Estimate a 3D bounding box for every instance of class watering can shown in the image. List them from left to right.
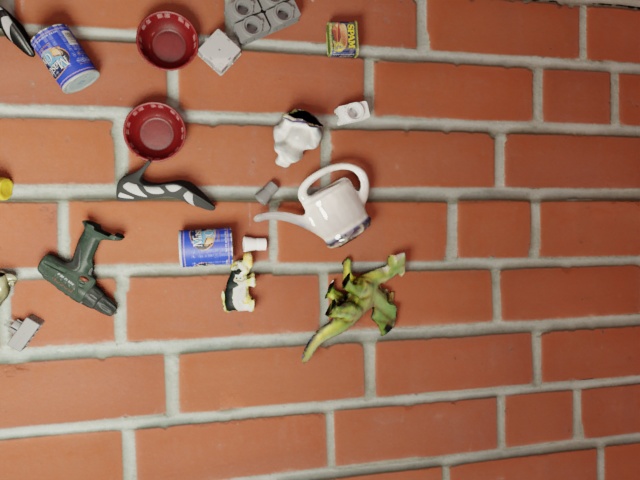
[{"bbox_3d":[0.004,-0.074,1.467,0.349,0.104,0.223,-32,98,-11],"label":"watering can"}]

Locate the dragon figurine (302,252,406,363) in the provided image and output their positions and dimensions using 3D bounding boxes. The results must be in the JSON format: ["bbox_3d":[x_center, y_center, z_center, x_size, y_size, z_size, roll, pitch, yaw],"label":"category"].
[{"bbox_3d":[0.128,0.206,1.506,0.241,0.123,0.411,29,86,-19],"label":"dragon figurine"}]

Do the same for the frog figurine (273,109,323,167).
[{"bbox_3d":[-0.068,-0.285,1.466,0.137,0.125,0.156,6,127,-20],"label":"frog figurine"}]
